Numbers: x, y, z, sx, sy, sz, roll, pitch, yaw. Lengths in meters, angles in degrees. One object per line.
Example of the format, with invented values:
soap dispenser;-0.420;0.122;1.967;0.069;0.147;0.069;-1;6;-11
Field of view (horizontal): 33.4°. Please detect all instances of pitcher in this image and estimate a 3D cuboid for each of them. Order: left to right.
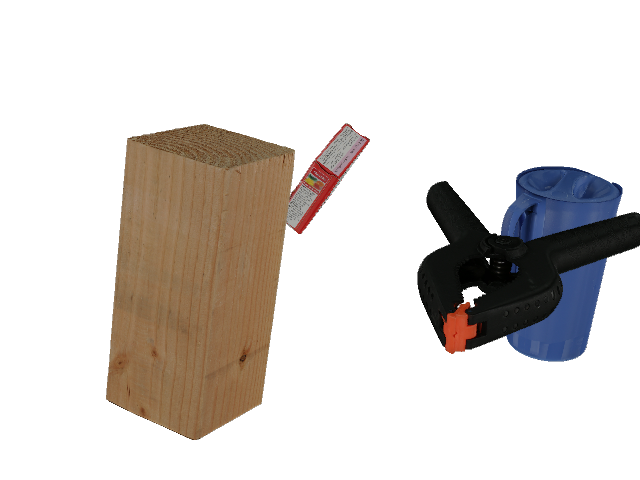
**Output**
pitcher;0.302;0.034;1.396;0.149;0.243;0.145;5;23;6

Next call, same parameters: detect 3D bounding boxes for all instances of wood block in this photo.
wood block;-0.090;0.028;0.790;0.090;0.206;0.090;19;21;28

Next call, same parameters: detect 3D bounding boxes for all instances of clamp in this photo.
clamp;0.116;0.012;0.733;0.165;0.036;0.209;14;30;28

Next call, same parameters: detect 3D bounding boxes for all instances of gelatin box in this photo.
gelatin box;0.002;-0.057;0.959;0.030;0.073;0.089;36;36;-1
